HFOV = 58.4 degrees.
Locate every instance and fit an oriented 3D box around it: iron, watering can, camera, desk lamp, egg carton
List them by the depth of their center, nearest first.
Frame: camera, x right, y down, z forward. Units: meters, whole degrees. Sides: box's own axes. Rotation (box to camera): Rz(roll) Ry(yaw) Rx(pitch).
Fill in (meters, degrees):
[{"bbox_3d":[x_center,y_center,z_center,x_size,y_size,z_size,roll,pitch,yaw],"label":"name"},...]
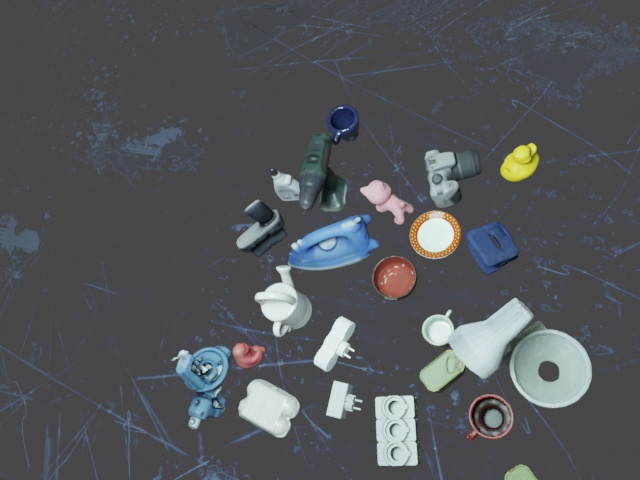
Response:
[{"bbox_3d":[0.390,0.208,1.248,0.203,0.214,0.117,-40,63,2],"label":"desk lamp"},{"bbox_3d":[-0.127,0.417,1.426,0.150,0.069,0.107,20,78,24],"label":"egg carton"},{"bbox_3d":[-0.099,0.152,1.444,0.101,0.194,0.172,-20,66,11],"label":"watering can"},{"bbox_3d":[0.342,-0.174,1.466,0.136,0.101,0.143,-13,67,14],"label":"camera"},{"bbox_3d":[0.014,0.005,1.489,0.258,0.142,0.118,-20,66,11],"label":"iron"}]

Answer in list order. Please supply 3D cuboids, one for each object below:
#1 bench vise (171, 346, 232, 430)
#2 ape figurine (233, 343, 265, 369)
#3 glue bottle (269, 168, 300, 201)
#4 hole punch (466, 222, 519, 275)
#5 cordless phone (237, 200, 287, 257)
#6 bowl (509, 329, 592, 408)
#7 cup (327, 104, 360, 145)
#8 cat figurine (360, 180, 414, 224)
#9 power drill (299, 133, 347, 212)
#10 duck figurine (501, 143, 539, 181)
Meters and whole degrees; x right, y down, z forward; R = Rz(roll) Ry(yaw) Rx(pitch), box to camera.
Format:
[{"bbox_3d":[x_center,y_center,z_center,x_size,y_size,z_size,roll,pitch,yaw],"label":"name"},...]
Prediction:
[{"bbox_3d":[-0.290,0.356,1.420,0.121,0.220,0.207,-13,67,14],"label":"bench vise"},{"bbox_3d":[-0.194,0.293,1.482,0.077,0.092,0.076,39,87,26],"label":"ape figurine"},{"bbox_3d":[-0.099,-0.156,1.568,0.078,0.173,0.037,-2,70,18],"label":"glue bottle"},{"bbox_3d":[0.415,0.011,1.380,0.101,0.091,0.108,-32,64,5],"label":"hole punch"},{"bbox_3d":[-0.181,-0.041,1.547,0.147,0.185,0.094,-41,63,1],"label":"cordless phone"},{"bbox_3d":[0.504,0.286,1.259,0.167,0.075,0.167,-6,69,17],"label":"bowl"},{"bbox_3d":[0.070,-0.307,1.610,0.091,0.095,0.118,15,76,23],"label":"cup"},{"bbox_3d":[0.173,-0.110,1.490,0.127,0.118,0.067,33,84,26],"label":"cat figurine"},{"bbox_3d":[0.006,-0.154,1.512,0.075,0.209,0.230,0,71,19],"label":"power drill"},{"bbox_3d":[0.499,-0.200,1.431,0.104,0.086,0.077,-37,64,3],"label":"duck figurine"}]
